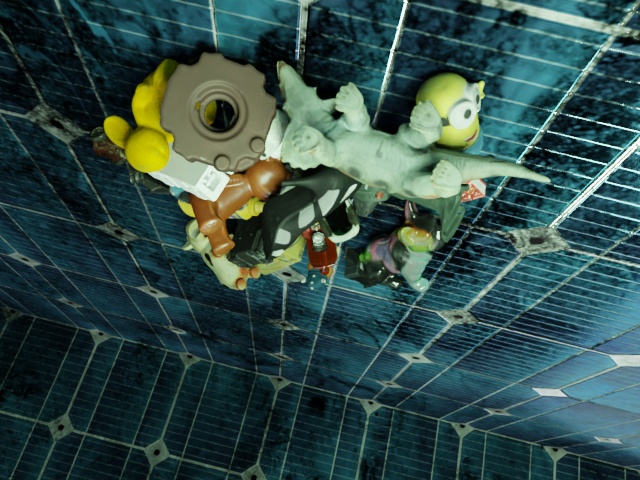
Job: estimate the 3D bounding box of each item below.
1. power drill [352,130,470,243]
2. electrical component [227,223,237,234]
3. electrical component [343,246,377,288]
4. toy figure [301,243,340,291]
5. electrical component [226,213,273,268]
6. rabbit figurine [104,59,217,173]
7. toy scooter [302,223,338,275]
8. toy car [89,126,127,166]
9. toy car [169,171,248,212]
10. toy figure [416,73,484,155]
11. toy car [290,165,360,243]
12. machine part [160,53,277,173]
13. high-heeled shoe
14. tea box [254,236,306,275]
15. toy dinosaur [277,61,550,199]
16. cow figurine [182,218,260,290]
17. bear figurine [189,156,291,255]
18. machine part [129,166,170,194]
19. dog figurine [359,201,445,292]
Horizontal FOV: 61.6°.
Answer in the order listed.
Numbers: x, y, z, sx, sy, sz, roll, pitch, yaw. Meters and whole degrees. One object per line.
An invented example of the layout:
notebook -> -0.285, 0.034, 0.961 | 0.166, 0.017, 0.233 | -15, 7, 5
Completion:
power drill -> 0.148, -0.079, 0.932 | 0.207, 0.086, 0.231 | 33, 155, 23
electrical component -> -0.212, -0.009, 1.310 | 0.094, 0.063, 0.021 | -4, 148, 31
electrical component -> 0.089, 0.058, 1.276 | 0.119, 0.075, 0.048 | 27, 151, -32
toy figure -> 0.006, 0.049, 1.208 | 0.057, 0.154, 0.064 | 35, 147, -31
electrical component -> -0.139, -0.010, 1.188 | 0.115, 0.134, 0.058 | -15, 140, 43
rabbit figurine -> -0.273, -0.185, 0.870 | 0.163, 0.173, 0.121 | -5, 152, 27
toy scooter -> -0.002, -0.003, 1.109 | 0.075, 0.135, 0.183 | -9, 160, 2
toy car -> -0.363, -0.180, 1.064 | 0.202, 0.053, 0.089 | 7, 150, 19
toy car -> -0.221, -0.117, 1.077 | 0.161, 0.109, 0.103 | 14, -178, -25
toy figure -> 0.190, -0.161, 0.781 | 0.089, 0.082, 0.180 | 5, 155, 20
toy car -> 0.011, -0.084, 0.986 | 0.073, 0.056, 0.201 | -24, 116, 6
machine part -> -0.151, -0.188, 0.802 | 0.179, 0.179, 0.056 | 18, -178, -7
high-heeled shoe -> -0.019, -0.045, 0.950 | 0.145, 0.086, 0.248 | -5, 148, -20
tea box -> -0.103, 0.013, 1.260 | 0.068, 0.098, 0.170 | 27, 150, -25
toy dinosaur -> 0.094, -0.122, 0.759 | 0.405, 0.131, 0.192 | 24, 180, 8
cow figurine -> -0.241, 0.030, 1.254 | 0.127, 0.085, 0.194 | -14, 116, 51
bear figurine -> -0.135, -0.078, 0.991 | 0.196, 0.132, 0.120 | -21, 152, -7
machine part -> -0.362, -0.124, 1.166 | 0.084, 0.039, 0.138 | 10, 172, 18
dog figurine -> 0.164, 0.006, 1.104 | 0.192, 0.108, 0.219 | 8, 149, 20
